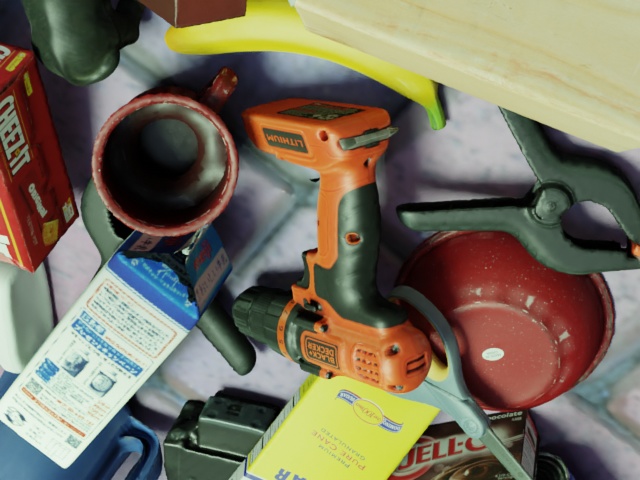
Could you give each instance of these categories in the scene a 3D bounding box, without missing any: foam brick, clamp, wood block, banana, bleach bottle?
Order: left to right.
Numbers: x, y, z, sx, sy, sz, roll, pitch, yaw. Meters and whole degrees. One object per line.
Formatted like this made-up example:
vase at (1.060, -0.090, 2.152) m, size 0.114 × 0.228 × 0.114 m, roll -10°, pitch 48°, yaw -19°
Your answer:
bleach bottle at (-0.349, 0.037, 0.879) m, size 0.251 × 0.068 × 0.102 m, roll 9°, pitch 123°, yaw 14°
clamp at (-0.142, 0.012, 0.815) m, size 0.165 × 0.036 × 0.210 m, roll 0°, pitch 118°, yaw 17°
foam brick at (-0.085, -0.170, 0.656) m, size 0.078 × 0.051 × 0.053 m, roll 39°, pitch 136°, yaw 42°
banana at (-0.006, -0.125, 0.690) m, size 0.198 × 0.037 × 0.070 m, roll 19°, pitch 124°, yaw 5°
wood block at (0.100, -0.130, 0.608) m, size 0.206 × 0.091 × 0.090 m, roll 22°, pitch 94°, yaw 3°
clamp at (0.148, -0.037, 0.696) m, size 0.171 × 0.039 × 0.120 m, roll 19°, pitch 114°, yaw -4°

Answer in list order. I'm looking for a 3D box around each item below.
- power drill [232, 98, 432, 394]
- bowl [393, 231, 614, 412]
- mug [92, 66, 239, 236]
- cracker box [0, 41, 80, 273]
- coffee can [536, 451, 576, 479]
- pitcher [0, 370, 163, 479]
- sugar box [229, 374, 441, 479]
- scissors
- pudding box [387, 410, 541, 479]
power drill at (-0.005, 0.001, 0.725) m, size 0.185 × 0.057 × 0.188 m, roll 13°, pitch 117°, yaw 46°
bowl at (0.125, 0.068, 0.758) m, size 0.162 × 0.055 × 0.162 m, roll 7°, pitch 122°, yaw 12°
mug at (-0.094, -0.067, 0.711) m, size 0.093 × 0.081 × 0.117 m, roll 34°, pitch 101°, yaw -14°
cracker box at (-0.288, -0.077, 0.741) m, size 0.214 × 0.072 × 0.164 m, roll 19°, pitch 144°, yaw 15°
coffee can at (0.183, 0.249, 0.823) m, size 0.103 × 0.102 × 0.140 m, roll -29°, pitch 109°, yaw 29°
pitcher at (-0.244, 0.217, 0.846) m, size 0.145 × 0.242 × 0.149 m, roll 44°, pitch 129°, yaw -14°
sugar box at (0.006, 0.161, 0.814) m, size 0.093 × 0.048 × 0.176 m, roll 35°, pitch 94°, yaw -6°
scissors at (0.091, 0.125, 0.748) m, size 0.096 × 0.016 × 0.202 m, roll -24°, pitch 97°, yaw 45°
pudding box at (0.107, 0.177, 0.810) m, size 0.114 × 0.090 × 0.039 m, roll -13°, pitch 117°, yaw 23°
